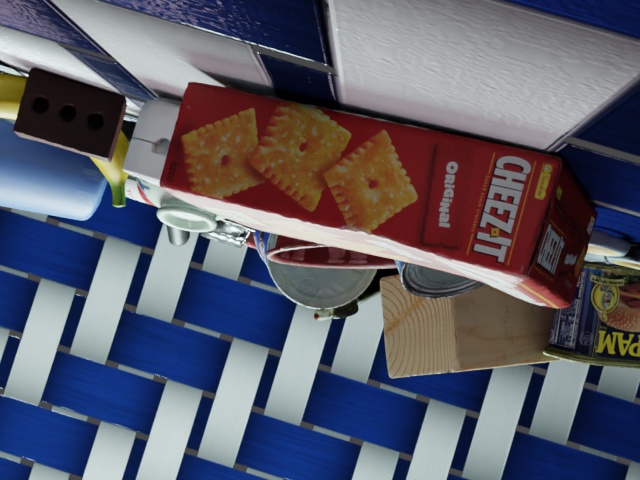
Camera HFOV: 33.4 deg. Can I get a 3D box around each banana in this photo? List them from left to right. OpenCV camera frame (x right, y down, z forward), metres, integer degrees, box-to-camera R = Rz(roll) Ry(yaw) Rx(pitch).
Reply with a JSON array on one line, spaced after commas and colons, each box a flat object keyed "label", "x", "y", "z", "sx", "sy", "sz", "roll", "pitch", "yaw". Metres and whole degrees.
[{"label": "banana", "x": -0.228, "y": -0.098, "z": 0.898, "sx": 0.197, "sy": 0.069, "sz": 0.037, "roll": 30, "pitch": 161, "yaw": -35}]

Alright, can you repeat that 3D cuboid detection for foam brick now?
[{"label": "foam brick", "x": -0.197, "y": -0.098, "z": 0.846, "sx": 0.078, "sy": 0.053, "sz": 0.051, "roll": 16, "pitch": 178, "yaw": -7}]

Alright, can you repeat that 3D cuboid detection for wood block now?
[{"label": "wood block", "x": 0.163, "y": 0.069, "z": 0.959, "sx": 0.205, "sy": 0.090, "sz": 0.091, "roll": 0, "pitch": 172, "yaw": -37}]

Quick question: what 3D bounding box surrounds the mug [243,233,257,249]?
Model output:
[{"label": "mug", "x": -0.081, "y": -0.036, "z": 1.190, "sx": 0.117, "sy": 0.081, "sz": 0.093, "roll": 17, "pitch": 178, "yaw": 19}]

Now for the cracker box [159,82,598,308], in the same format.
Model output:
[{"label": "cracker box", "x": 0.040, "y": -0.022, "z": 0.622, "sx": 0.214, "sy": 0.072, "sz": 0.164, "roll": 15, "pitch": 178, "yaw": 22}]

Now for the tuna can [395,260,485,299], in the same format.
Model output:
[{"label": "tuna can", "x": 0.093, "y": 0.003, "z": 0.753, "sx": 0.086, "sy": 0.086, "sz": 0.034, "roll": 18, "pitch": -139, "yaw": -39}]

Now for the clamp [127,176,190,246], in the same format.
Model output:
[{"label": "clamp", "x": -0.159, "y": -0.053, "z": 1.142, "sx": 0.120, "sy": 0.039, "sz": 0.172, "roll": 50, "pitch": 155, "yaw": -12}]

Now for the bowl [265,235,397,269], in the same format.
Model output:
[{"label": "bowl", "x": 0.037, "y": -0.012, "z": 0.852, "sx": 0.162, "sy": 0.055, "sz": 0.162, "roll": 0, "pitch": 172, "yaw": 0}]

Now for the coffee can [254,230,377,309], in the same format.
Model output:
[{"label": "coffee can", "x": -0.007, "y": 0.001, "z": 1.018, "sx": 0.102, "sy": 0.103, "sz": 0.140, "roll": 17, "pitch": -174, "yaw": -11}]

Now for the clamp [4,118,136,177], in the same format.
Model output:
[{"label": "clamp", "x": -0.224, "y": -0.104, "z": 1.005, "sx": 0.209, "sy": 0.036, "sz": 0.165, "roll": 19, "pitch": 167, "yaw": -24}]

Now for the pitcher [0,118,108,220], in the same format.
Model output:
[{"label": "pitcher", "x": -0.347, "y": -0.105, "z": 1.120, "sx": 0.242, "sy": 0.149, "sz": 0.145, "roll": 14, "pitch": 164, "yaw": -21}]

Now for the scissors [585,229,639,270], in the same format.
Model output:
[{"label": "scissors", "x": 0.199, "y": 0.004, "z": 0.830, "sx": 0.096, "sy": 0.016, "sz": 0.202, "roll": 19, "pitch": 177, "yaw": -27}]

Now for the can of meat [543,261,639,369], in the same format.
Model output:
[{"label": "can of meat", "x": 0.246, "y": 0.063, "z": 0.911, "sx": 0.101, "sy": 0.084, "sz": 0.058, "roll": 8, "pitch": -179, "yaw": -29}]

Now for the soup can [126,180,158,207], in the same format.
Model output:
[{"label": "soup can", "x": -0.195, "y": -0.075, "z": 1.299, "sx": 0.102, "sy": 0.068, "sz": 0.068, "roll": 16, "pitch": 178, "yaw": 43}]
